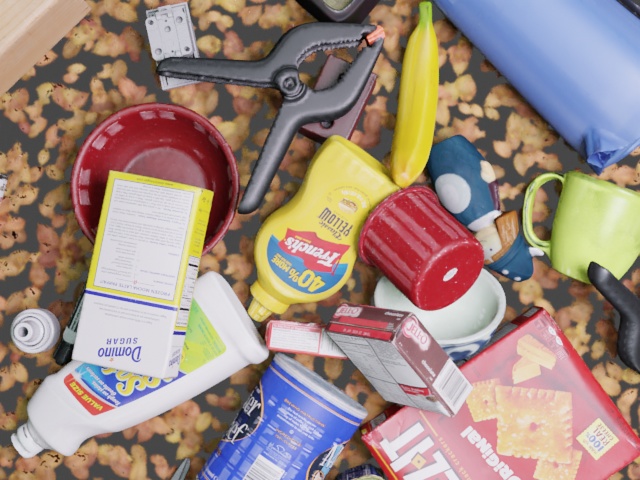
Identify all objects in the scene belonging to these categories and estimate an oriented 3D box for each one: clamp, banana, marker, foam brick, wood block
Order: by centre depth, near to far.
[{"bbox_3d":[-0.037,-0.147,0.992,0.210,0.036,0.164,-37,88,-1],"label":"clamp"},{"bbox_3d":[0.315,0.059,0.993,0.120,0.039,0.171,-30,123,-8],"label":"clamp"},{"bbox_3d":[0.088,-0.127,1.014,0.037,0.069,0.197,-2,65,20],"label":"banana"},{"bbox_3d":[-0.332,-0.192,1.026,0.206,0.091,0.090,-44,88,-1],"label":"wood block"},{"bbox_3d":[-0.229,0.070,1.029,0.020,0.020,0.121,28,107,2],"label":"marker"},{"bbox_3d":[0.016,-0.131,1.035,0.053,0.051,0.078,24,88,2],"label":"foam brick"}]

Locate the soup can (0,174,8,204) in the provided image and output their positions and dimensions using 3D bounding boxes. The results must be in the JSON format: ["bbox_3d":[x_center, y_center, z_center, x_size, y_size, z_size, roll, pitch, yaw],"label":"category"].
[{"bbox_3d":[-0.348,-0.022,1.029,0.068,0.068,0.102,16,87,2],"label":"soup can"}]

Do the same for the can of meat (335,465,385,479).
[{"bbox_3d":[0.046,0.266,0.998,0.057,0.084,0.102,-17,87,0],"label":"can of meat"}]

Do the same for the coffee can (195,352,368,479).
[{"bbox_3d":[-0.036,0.191,0.995,0.103,0.103,0.140,33,88,2],"label":"coffee can"}]

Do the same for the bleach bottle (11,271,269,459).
[{"bbox_3d":[-0.179,0.136,1.017,0.251,0.068,0.102,-34,75,3],"label":"bleach bottle"}]

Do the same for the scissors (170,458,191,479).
[{"bbox_3d":[-0.163,0.317,1.035,0.096,0.016,0.202,43,89,1],"label":"scissors"}]

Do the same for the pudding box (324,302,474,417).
[{"bbox_3d":[0.069,0.105,0.943,0.039,0.090,0.113,-53,123,-24],"label":"pudding box"}]

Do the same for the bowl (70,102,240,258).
[{"bbox_3d":[-0.155,-0.049,1.032,0.162,0.055,0.162,0,87,1],"label":"bowl"}]

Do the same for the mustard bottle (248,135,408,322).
[{"bbox_3d":[-0.007,0.001,1.012,0.096,0.058,0.192,34,105,-14],"label":"mustard bottle"}]

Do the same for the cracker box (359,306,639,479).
[{"bbox_3d":[0.169,0.188,1.006,0.213,0.072,0.164,-35,86,0],"label":"cracker box"}]

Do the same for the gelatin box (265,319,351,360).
[{"bbox_3d":[-0.005,0.093,1.013,0.089,0.073,0.030,7,87,2],"label":"gelatin box"}]

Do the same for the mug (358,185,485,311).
[{"bbox_3d":[0.102,0.012,0.977,0.082,0.117,0.093,47,112,38],"label":"mug"}]

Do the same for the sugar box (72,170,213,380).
[{"bbox_3d":[-0.161,0.032,0.972,0.093,0.048,0.176,11,89,13],"label":"sugar box"}]

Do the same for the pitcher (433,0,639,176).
[{"bbox_3d":[0.231,-0.192,1.005,0.243,0.149,0.145,45,104,6],"label":"pitcher"}]
